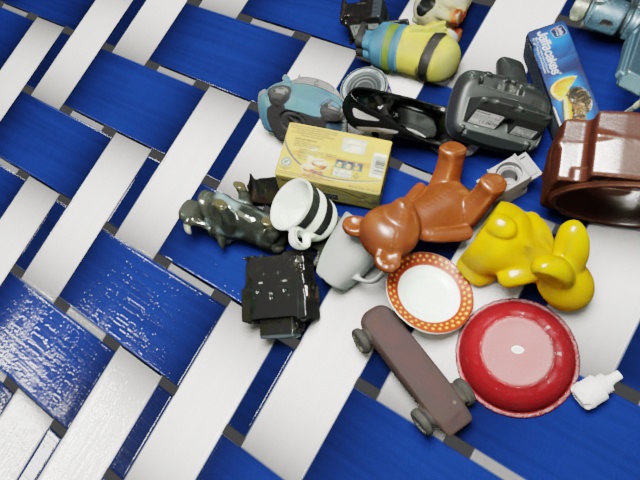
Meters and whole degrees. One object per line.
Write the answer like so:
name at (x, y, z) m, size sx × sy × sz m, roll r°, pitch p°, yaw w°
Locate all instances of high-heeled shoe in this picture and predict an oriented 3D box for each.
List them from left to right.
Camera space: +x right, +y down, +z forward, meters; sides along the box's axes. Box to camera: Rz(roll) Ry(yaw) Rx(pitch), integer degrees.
high-heeled shoe at (0.161, -0.189, 0.812) m, size 0.249 × 0.145 × 0.086 m, roll 1°, pitch 73°, yaw 17°

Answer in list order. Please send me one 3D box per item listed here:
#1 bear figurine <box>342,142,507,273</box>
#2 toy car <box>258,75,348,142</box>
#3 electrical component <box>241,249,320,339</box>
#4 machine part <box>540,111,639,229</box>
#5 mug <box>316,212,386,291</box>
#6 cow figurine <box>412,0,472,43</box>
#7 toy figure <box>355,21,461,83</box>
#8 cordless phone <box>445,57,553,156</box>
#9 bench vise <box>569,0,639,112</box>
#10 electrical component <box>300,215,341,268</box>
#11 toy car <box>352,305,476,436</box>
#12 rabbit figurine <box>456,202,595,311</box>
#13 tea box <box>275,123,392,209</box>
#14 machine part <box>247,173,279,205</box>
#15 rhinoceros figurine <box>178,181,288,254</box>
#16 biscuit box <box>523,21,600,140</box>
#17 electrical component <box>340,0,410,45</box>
bear figurine at (0.139, -0.044, 0.747) m, size 0.196 × 0.131 × 0.120 m, roll -15°, pitch 50°, yaw -31°
toy car at (-0.019, -0.228, 0.916) m, size 0.162 × 0.109 × 0.103 m, roll 13°, pitch 59°, yaw 13°
electrical component at (-0.061, 0.086, 0.833) m, size 0.115 × 0.058 × 0.134 m, roll -9°, pitch 76°, yaw 23°
machine part at (0.387, -0.076, 0.663) m, size 0.202 × 0.201 × 0.087 m, roll 9°, pitch 81°, yaw 15°
mug at (0.053, 0.029, 0.816) m, size 0.110 × 0.080 × 0.107 m, roll 39°, pitch 98°, yaw 27°
cow figurine at (0.219, -0.446, 0.922) m, size 0.127 × 0.085 × 0.195 m, roll 24°, pitch 82°, yaw 18°
toy figure at (0.146, -0.314, 0.901) m, size 0.180 × 0.082 × 0.089 m, roll 14°, pitch 90°, yaw 17°
cordless phone at (0.262, -0.224, 0.802) m, size 0.147 × 0.088 × 0.184 m, roll 13°, pitch 55°, yaw -9°
bench vise at (0.447, -0.270, 0.742) m, size 0.224 × 0.128 × 0.240 m, roll 31°, pitch 58°, yaw 3°
electrical component at (-0.002, -0.003, 0.873) m, size 0.063 × 0.021 × 0.094 m, roll 21°, pitch 80°, yaw 24°
toy car at (0.129, 0.177, 0.750) m, size 0.089 × 0.053 × 0.202 m, roll -31°, pitch 65°, yaw -16°
rabbit figurine at (0.291, 0.024, 0.710) m, size 0.173 × 0.162 × 0.122 m, roll 40°, pitch 75°, yaw 8°
tea box at (0.023, -0.117, 0.859) m, size 0.170 × 0.068 × 0.098 m, roll 14°, pitch 73°, yaw 9°
machine part at (-0.061, -0.078, 0.911) m, size 0.139 × 0.039 × 0.084 m, roll 8°, pitch 80°, yaw 19°
rhinoceros figurine at (-0.141, -0.034, 0.890) m, size 0.190 × 0.112 × 0.073 m, roll 16°, pitch 47°, yaw 8°
biscuit box at (0.363, -0.226, 0.805) m, size 0.059 × 0.062 × 0.202 m, roll -14°, pitch 68°, yaw 12°
electrical component at (0.100, -0.386, 0.943) m, size 0.119 × 0.074 × 0.047 m, roll 1°, pitch 73°, yaw 23°
